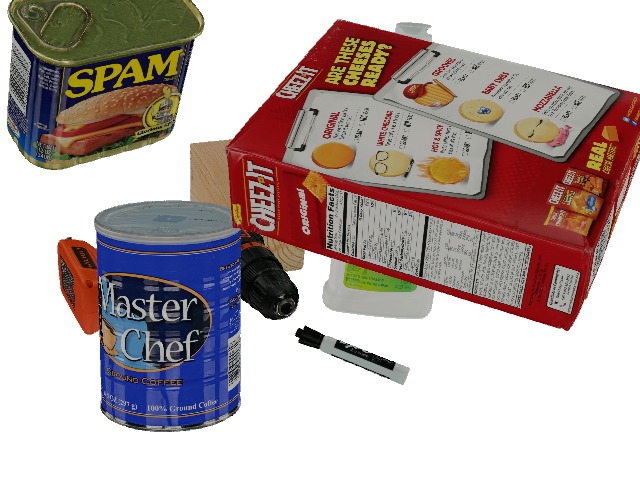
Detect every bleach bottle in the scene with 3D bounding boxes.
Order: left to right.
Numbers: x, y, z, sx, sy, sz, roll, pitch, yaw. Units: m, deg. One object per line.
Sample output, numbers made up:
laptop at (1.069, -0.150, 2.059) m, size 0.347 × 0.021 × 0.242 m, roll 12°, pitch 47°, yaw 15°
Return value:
bleach bottle at (0.061, -0.061, 0.923) m, size 0.102 × 0.251 × 0.068 m, roll 6°, pitch 17°, yaw 5°

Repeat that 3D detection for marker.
marker at (0.031, 0.116, 1.085) m, size 0.121 × 0.020 × 0.020 m, roll 22°, pitch 2°, yaw 6°

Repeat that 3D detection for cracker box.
cracker box at (0.074, -0.047, 0.647) m, size 0.214 × 0.072 × 0.164 m, roll 17°, pitch 43°, yaw 18°

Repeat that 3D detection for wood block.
wood block at (-0.093, -0.045, 1.318) m, size 0.090 × 0.090 × 0.206 m, roll -7°, pitch 30°, yaw -19°

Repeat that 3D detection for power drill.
power drill at (-0.131, 0.033, 0.962) m, size 0.187 × 0.057 × 0.185 m, roll -9°, pitch 26°, yaw -26°

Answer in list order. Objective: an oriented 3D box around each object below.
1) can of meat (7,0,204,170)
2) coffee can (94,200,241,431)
can of meat at (-0.123, -0.093, 0.596) m, size 0.101 × 0.057 × 0.084 m, roll -19°, pitch -31°, yaw -33°
coffee can at (-0.107, 0.050, 0.759) m, size 0.103 × 0.140 × 0.103 m, roll 1°, pitch 15°, yaw -1°
